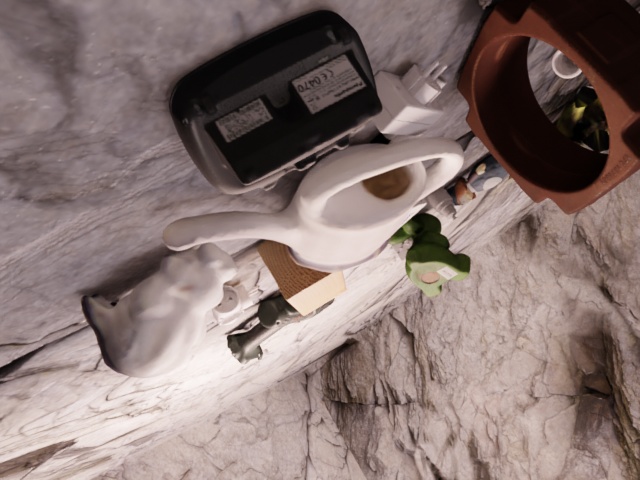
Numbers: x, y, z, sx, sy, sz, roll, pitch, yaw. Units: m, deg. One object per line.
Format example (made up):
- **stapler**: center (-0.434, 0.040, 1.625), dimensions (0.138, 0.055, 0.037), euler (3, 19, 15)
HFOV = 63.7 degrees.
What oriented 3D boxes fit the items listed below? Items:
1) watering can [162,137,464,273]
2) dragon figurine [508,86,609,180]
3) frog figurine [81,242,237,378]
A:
- **watering can**: center (0.002, -0.030, 0.590), dimensions (0.349, 0.105, 0.220), euler (-19, 162, -17)
- **dragon figurine**: center (0.490, -0.203, 1.037), dimensions (0.412, 0.123, 0.240), euler (-30, 173, -9)
- **frog figurine**: center (-0.159, 0.078, 0.568), dimensions (0.159, 0.125, 0.134), euler (-21, 144, 0)
